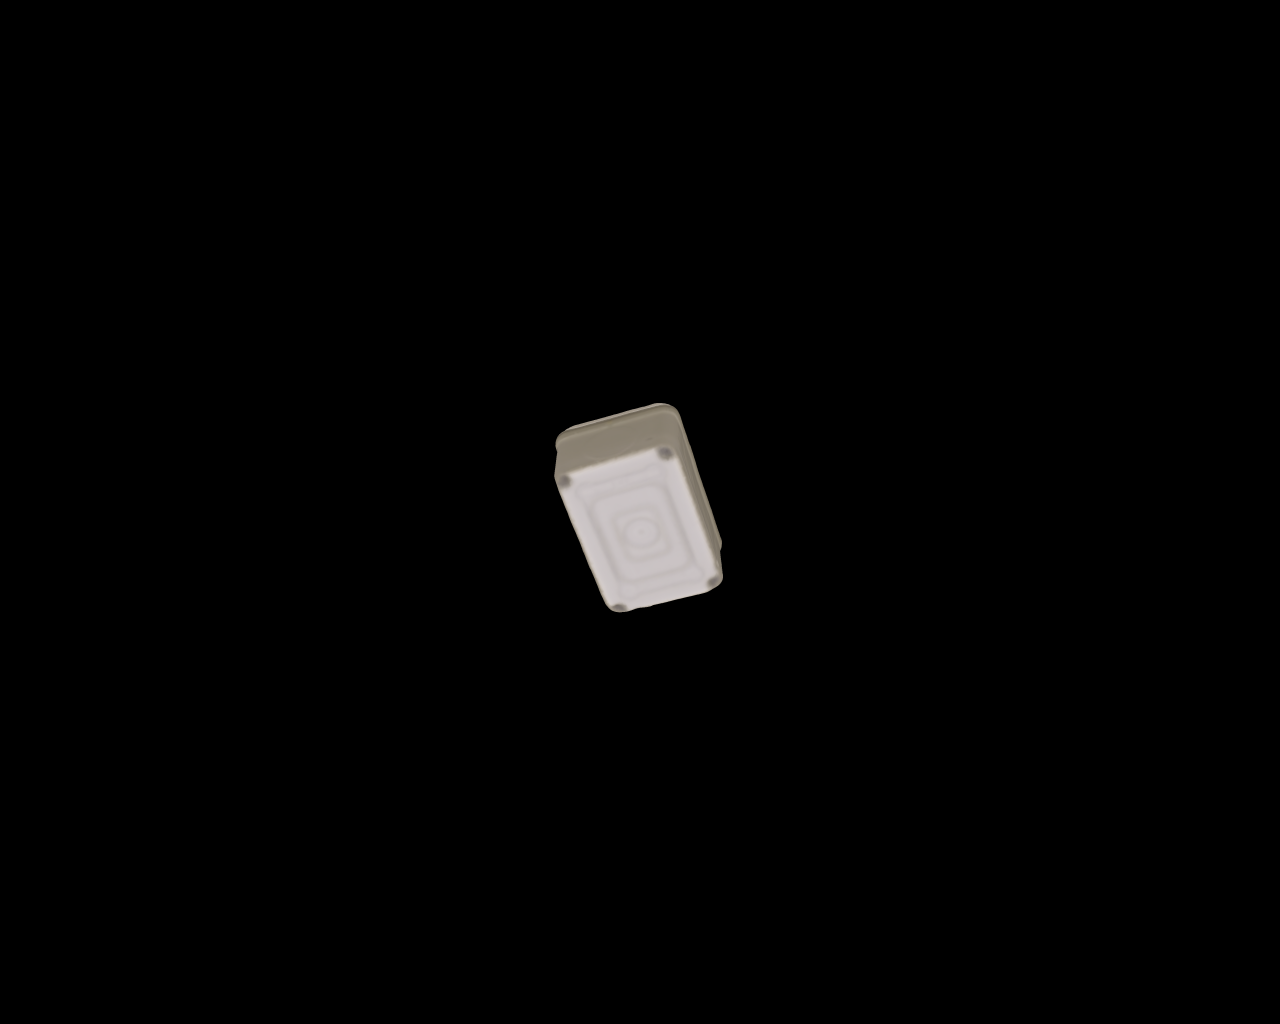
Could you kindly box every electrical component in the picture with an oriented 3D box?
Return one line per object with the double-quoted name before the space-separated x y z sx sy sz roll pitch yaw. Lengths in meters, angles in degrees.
"electrical component" 0.001 -0.003 0.650 0.078 0.113 0.057 -15 32 9
